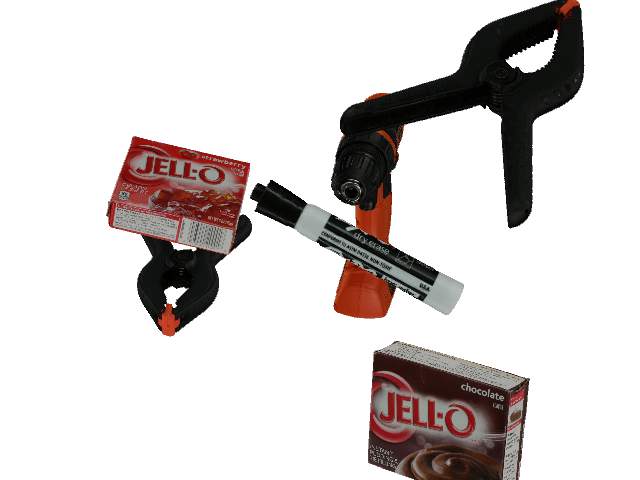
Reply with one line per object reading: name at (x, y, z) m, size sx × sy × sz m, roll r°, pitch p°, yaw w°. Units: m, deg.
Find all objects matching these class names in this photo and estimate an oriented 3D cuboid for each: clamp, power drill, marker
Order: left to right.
clamp at (-0.146, 0.023, 1.062) m, size 0.120 × 0.039 × 0.171 m, roll 6°, pitch 38°, yaw 12°
marker at (0.018, 0.003, 0.559) m, size 0.121 × 0.020 × 0.020 m, roll 28°, pitch 0°, yaw 1°
power drill at (0.044, -0.024, 0.989) m, size 0.057 × 0.188 × 0.184 m, roll 8°, pitch 30°, yaw 11°
clamp at (0.142, -0.107, 0.807) m, size 0.165 × 0.209 × 0.036 m, roll 40°, pitch -21°, yaw 28°

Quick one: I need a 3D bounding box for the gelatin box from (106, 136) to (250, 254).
gelatin box at (-0.099, -0.033, 0.757) m, size 0.089 × 0.030 × 0.073 m, roll 14°, pitch 43°, yaw -5°

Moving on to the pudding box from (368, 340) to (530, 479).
pudding box at (0.090, 0.130, 0.768) m, size 0.114 × 0.090 × 0.039 m, roll 12°, pitch 19°, yaw 31°
